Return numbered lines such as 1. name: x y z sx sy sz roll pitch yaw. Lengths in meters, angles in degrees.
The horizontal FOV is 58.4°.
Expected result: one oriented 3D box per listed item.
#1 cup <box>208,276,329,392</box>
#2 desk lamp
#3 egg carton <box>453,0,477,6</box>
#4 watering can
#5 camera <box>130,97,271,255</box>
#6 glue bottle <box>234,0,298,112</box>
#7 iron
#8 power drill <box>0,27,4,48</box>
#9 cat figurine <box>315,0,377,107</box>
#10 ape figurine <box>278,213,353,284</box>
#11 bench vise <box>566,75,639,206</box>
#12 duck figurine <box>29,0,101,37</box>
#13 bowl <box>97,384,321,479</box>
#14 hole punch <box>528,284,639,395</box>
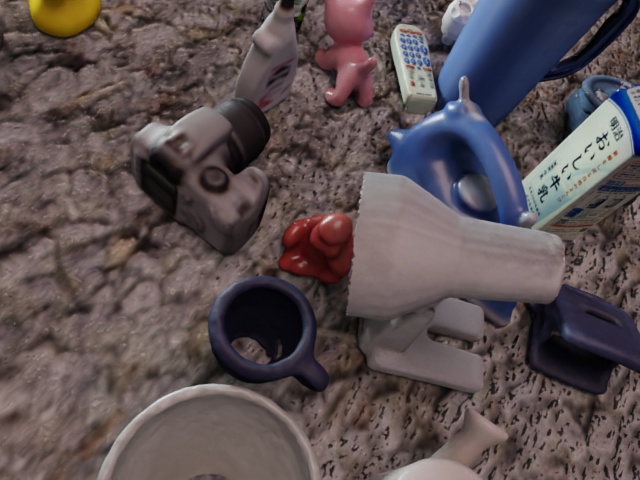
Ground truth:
1. cup: -0.046 0.098 0.508 0.117 0.095 0.092 41 59 7
2. desk lamp: 0.100 0.042 0.515 0.203 0.213 0.118 15 59 -9
3. egg carton: 0.274 -0.346 0.864 0.150 0.069 0.107 22 58 -5
4. watering can: 0.089 0.210 0.432 0.101 0.194 0.173 15 59 -9
5. camera: -0.100 -0.084 0.586 0.143 0.100 0.137 39 58 6
6. glue bottle: -0.050 -0.210 0.627 0.037 0.173 0.078 42 59 8
7. iron: 0.176 -0.045 0.628 0.119 0.141 0.258 -14 68 -23
8. power drill: -0.371 -0.264 0.534 0.230 0.208 0.075 16 59 -9
9. cat figurine: 0.040 -0.248 0.709 0.067 0.117 0.127 -8 65 -21
10. ape figurine: 0.005 0.002 0.578 0.076 0.092 0.077 -29 74 -28
11. bench vise: 0.416 -0.156 0.718 0.122 0.219 0.207 -12 67 -22
12. duck figurine: -0.291 -0.297 0.649 0.077 0.086 0.104 16 59 -9
13. bowl: -0.087 0.204 0.450 0.168 0.074 0.167 8 61 -13
14. hole punch: 0.289 0.098 0.616 0.109 0.091 0.101 22 58 -5
